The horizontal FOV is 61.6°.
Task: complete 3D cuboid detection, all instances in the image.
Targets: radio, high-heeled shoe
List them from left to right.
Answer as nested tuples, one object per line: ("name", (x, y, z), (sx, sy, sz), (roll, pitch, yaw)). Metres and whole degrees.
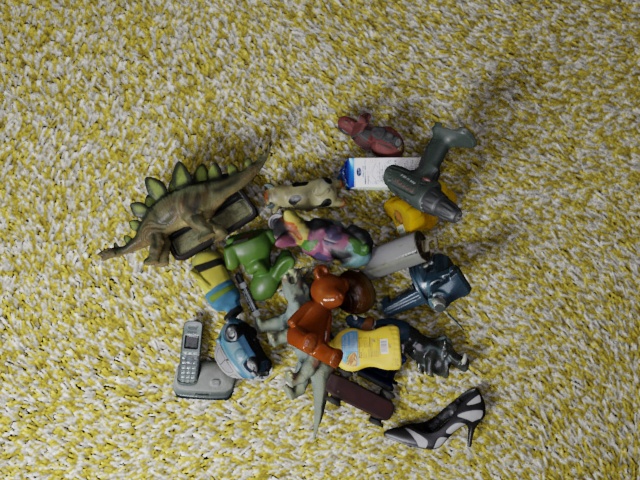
("radio", (-0.279, -0.058, 1.323), (0.230, 0.073, 0.131), (-31, 88, -3))
("high-heeled shoe", (0.283, 0.428, 1.313), (0.249, 0.086, 0.145), (6, 84, -6))

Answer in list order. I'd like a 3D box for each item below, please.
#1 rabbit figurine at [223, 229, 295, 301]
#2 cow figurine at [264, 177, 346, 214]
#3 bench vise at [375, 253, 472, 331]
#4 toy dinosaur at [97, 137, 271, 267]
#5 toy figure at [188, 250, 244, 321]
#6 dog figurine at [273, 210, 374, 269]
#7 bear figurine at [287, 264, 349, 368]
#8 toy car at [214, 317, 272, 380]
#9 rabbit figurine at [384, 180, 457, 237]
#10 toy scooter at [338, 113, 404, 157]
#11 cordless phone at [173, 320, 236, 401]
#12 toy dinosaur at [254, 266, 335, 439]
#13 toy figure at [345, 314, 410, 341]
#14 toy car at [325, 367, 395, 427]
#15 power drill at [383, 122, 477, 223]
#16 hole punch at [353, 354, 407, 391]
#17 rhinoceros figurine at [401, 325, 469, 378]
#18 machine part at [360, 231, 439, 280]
("rabbit figurine", (-0.142, 0.061, 1.317), (0.159, 0.121, 0.170), (-18, 108, -5))
("cow figurine", (-0.050, -0.107, 1.304), (0.195, 0.127, 0.085), (-4, 85, 29))
("bench vise", (0.239, 0.128, 1.284), (0.241, 0.224, 0.128), (-29, 118, 23))
("toy dinosaur", (-0.298, -0.080, 1.241), (0.471, 0.105, 0.198), (-26, 83, -6))
("toy figure", (-0.250, 0.108, 1.314), (0.089, 0.082, 0.180), (-34, 81, -21))
("dog figurine", (-0.003, -0.004, 1.253), (0.192, 0.219, 0.108), (19, 93, 42))
("bear figurine", (0.013, 0.161, 1.184), (0.120, 0.132, 0.196), (40, 75, -32))
("toy car", (-0.191, 0.268, 1.264), (0.103, 0.109, 0.162), (-36, 71, 10))
("rabbit figurine", (0.265, -0.087, 1.318), (0.173, 0.162, 0.122), (-19, 75, -20))
("toy scooter", (0.130, -0.261, 1.318), (0.184, 0.135, 0.075), (26, 85, -2))
("cordless phone", (-0.274, 0.290, 1.302), (0.147, 0.088, 0.184), (3, 82, -1))
("toy dinosaur", (-0.024, 0.253, 1.296), (0.192, 0.131, 0.404), (-25, 100, -19))
("toy figure", (0.135, 0.208, 1.279), (0.155, 0.064, 0.058), (7, 47, 3))
("toy car", (0.095, 0.378, 1.298), (0.202, 0.053, 0.089), (30, 75, -21))
("power drill", (0.269, -0.155, 1.215), (0.232, 0.086, 0.207), (28, 87, 42))
("hole punch", (0.141, 0.294, 1.295), (0.142, 0.116, 0.092), (23, 86, 2))
("rhinoceros figurine", (0.275, 0.279, 1.328), (0.190, 0.073, 0.112), (27, 76, 2))
("machine part", (0.174, 0.039, 1.291), (0.243, 0.079, 0.079), (-24, 87, 33))
